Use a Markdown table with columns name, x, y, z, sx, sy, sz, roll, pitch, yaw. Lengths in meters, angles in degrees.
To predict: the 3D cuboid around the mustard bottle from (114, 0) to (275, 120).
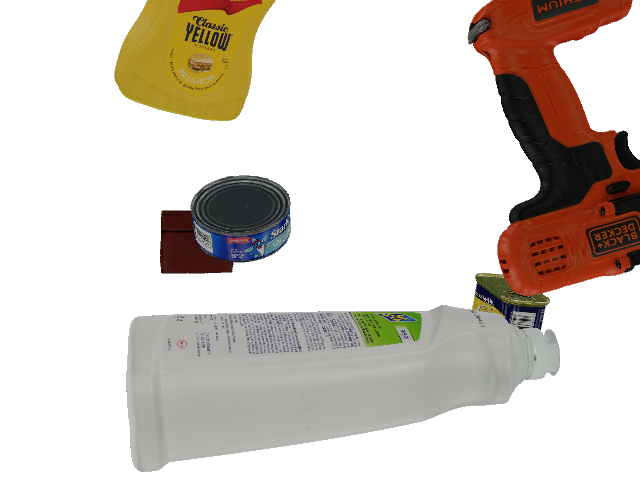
| name | x | y | z | sx | sy | sz | roll | pitch | yaw |
| --- | --- | --- | --- | --- | --- | --- | --- | --- | --- |
| mustard bottle | -0.075 | -0.184 | 0.755 | 0.096 | 0.192 | 0.058 | 11 | 24 | -26 |

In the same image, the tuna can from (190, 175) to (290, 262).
| name | x | y | z | sx | sy | sz | roll | pitch | yaw |
| --- | --- | --- | --- | --- | --- | --- | --- | --- | --- |
| tuna can | -0.068 | -0.019 | 0.925 | 0.086 | 0.034 | 0.086 | -1 | 38 | 1 |

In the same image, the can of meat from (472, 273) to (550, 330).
| name | x | y | z | sx | sy | sz | roll | pitch | yaw |
| --- | --- | --- | --- | --- | --- | --- | --- | --- | --- |
| can of meat | 0.206 | 0.092 | 1.190 | 0.057 | 0.084 | 0.102 | 4 | 14 | -17 |

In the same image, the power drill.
| name | x | y | z | sx | sy | sz | roll | pitch | yaw |
| --- | --- | --- | --- | --- | --- | --- | --- | --- | --- |
| power drill | 0.182 | -0.073 | 0.667 | 0.184 | 0.187 | 0.057 | -16 | -2 | -5 |

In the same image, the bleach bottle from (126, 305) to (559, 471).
| name | x | y | z | sx | sy | sz | roll | pitch | yaw |
| --- | --- | --- | --- | --- | --- | --- | --- | --- | --- |
| bleach bottle | 0.017 | 0.077 | 0.620 | 0.250 | 0.068 | 0.102 | -3 | 20 | -7 |

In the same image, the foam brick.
| name | x | y | z | sx | sy | sz | roll | pitch | yaw |
| --- | --- | --- | --- | --- | --- | --- | --- | --- | --- |
| foam brick | -0.132 | 0.001 | 1.139 | 0.078 | 0.051 | 0.053 | 0 | 25 | -10 |
